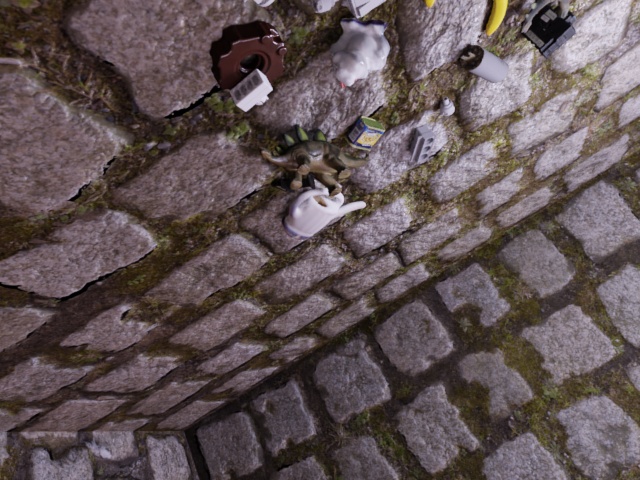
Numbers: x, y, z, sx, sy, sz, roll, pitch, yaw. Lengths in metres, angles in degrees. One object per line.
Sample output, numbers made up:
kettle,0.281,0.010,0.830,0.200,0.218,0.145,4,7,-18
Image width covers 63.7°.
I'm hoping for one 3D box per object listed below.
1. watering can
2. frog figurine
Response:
watering can,0.005,-0.091,1.800,0.221,0.106,0.346,-43,-29,26
frog figurine,0.091,-0.434,1.227,0.137,0.160,0.122,13,-5,-8
